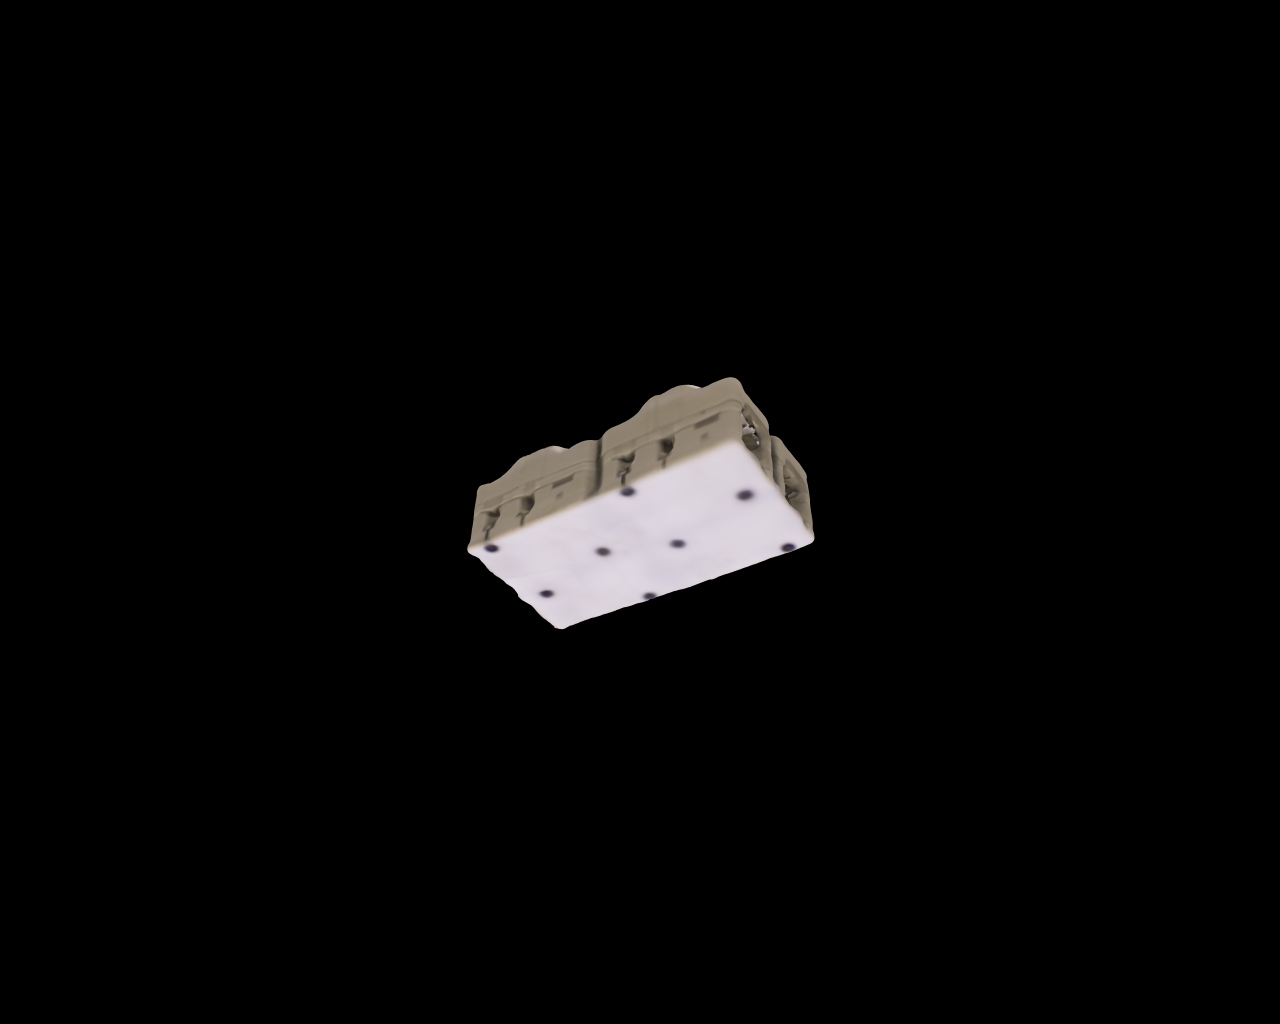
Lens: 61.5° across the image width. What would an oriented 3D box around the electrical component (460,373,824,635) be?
[{"bbox_3d":[0.001,-0.003,0.650,0.186,0.060,0.105,-21,-45,24],"label":"electrical component"}]
